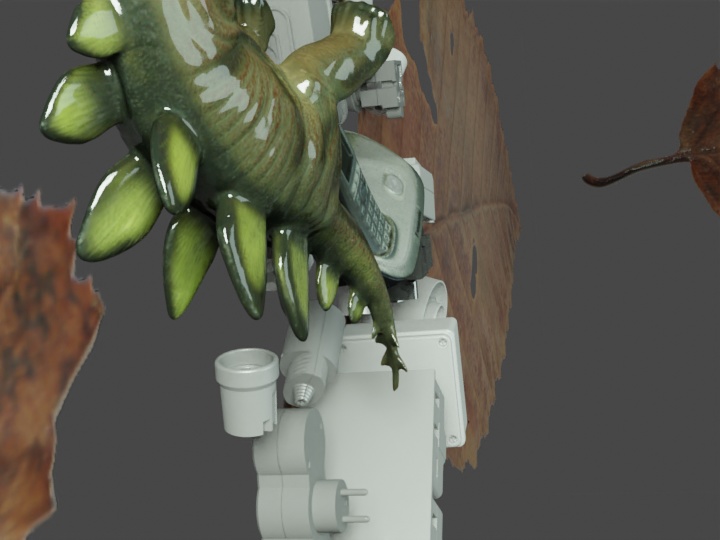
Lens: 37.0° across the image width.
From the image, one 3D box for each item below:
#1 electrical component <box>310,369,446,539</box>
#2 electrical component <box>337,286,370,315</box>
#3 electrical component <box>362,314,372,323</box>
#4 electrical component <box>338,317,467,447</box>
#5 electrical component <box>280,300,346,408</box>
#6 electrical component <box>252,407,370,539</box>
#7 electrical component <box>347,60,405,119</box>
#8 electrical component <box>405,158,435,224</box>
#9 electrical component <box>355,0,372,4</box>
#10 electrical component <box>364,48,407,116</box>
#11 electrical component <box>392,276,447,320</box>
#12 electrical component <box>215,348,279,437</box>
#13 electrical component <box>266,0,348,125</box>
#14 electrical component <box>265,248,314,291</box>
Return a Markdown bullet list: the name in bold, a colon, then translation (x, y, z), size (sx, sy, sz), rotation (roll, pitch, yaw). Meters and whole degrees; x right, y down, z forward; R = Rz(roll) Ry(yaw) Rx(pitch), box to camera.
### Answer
- **electrical component**: translation (0.010, 0.177, 0.840), size (0.060, 0.105, 0.186), rotation (62, 27, -59)
- **electrical component**: translation (0.000, 0.000, 0.976), size (0.043, 0.043, 0.081), rotation (8, 78, -76)
- **electrical component**: translation (0.014, 0.068, 1.016), size (0.043, 0.043, 0.062), rotation (-60, 143, -66)
- **electrical component**: translation (0.037, 0.103, 0.966), size (0.056, 0.109, 0.108), rotation (-53, 137, -73)
- **electrical component**: translation (-0.038, 0.067, 0.808), size (0.043, 0.043, 0.081), rotation (73, 20, -44)
- **electrical component**: translation (-0.030, 0.165, 0.752), size (0.052, 0.074, 0.138), rotation (-9, 95, -76)
- **electrical component**: translation (0.011, -0.178, 1.042), size (0.048, 0.055, 0.066), rotation (-37, 122, -73)
- **electrical component**: translation (0.042, -0.080, 1.126), size (0.096, 0.062, 0.061), rotation (11, 76, -76)
- **electrical component**: translation (-0.004, -0.294, 0.975), size (0.052, 0.074, 0.138), rotation (-72, 154, -55)
- **electrical component**: translation (0.024, -0.196, 1.129), size (0.044, 0.044, 0.065), rotation (64, 31, -56)
- **electrical component**: translation (0.060, 0.051, 1.209), size (0.099, 0.064, 0.099), rotation (10, 90, -69)
- **electrical component**: translation (-0.071, 0.078, 0.684), size (0.040, 0.040, 0.046), rotation (-53, 144, -69)
- **electrical component**: translation (-0.056, -0.145, 0.720), size (0.057, 0.078, 0.113), rotation (-54, 138, -64)
- **electrical component**: translation (-0.060, -0.032, 0.737), size (0.076, 0.047, 0.065), rotation (-69, 151, -59)
